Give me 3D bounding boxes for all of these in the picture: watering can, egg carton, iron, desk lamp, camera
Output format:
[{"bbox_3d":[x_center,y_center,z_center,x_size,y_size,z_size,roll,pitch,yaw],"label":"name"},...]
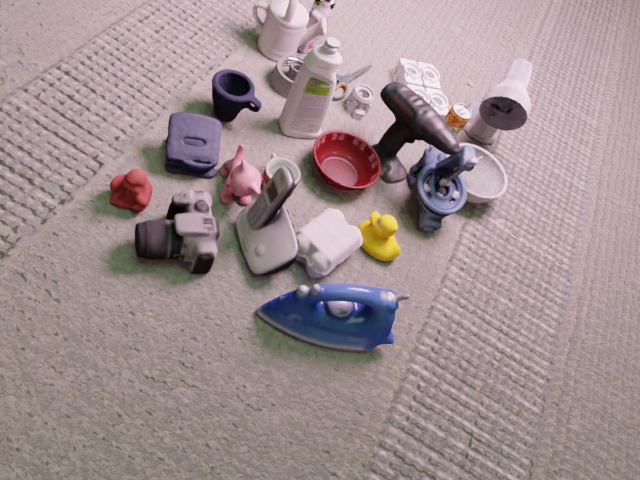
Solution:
[{"bbox_3d":[-0.070,-0.531,1.367,0.173,0.194,0.101,-1,59,-24],"label":"watering can"},{"bbox_3d":[0.010,0.004,1.131,0.107,0.069,0.151,44,53,8],"label":"egg carton"},{"bbox_3d":[0.027,0.116,1.020,0.259,0.141,0.118,9,56,-18],"label":"iron"},{"bbox_3d":[0.457,-0.347,1.463,0.118,0.213,0.203,28,52,-4],"label":"desk lamp"},{"bbox_3d":[-0.254,-0.020,1.012,0.137,0.100,0.143,-1,60,-24],"label":"camera"}]

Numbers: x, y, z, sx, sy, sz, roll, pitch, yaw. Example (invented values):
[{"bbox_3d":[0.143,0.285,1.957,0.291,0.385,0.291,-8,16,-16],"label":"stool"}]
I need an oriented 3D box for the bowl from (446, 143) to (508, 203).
[{"bbox_3d":[0.361,-0.148,1.379,0.168,0.074,0.167,11,55,-16],"label":"bowl"}]

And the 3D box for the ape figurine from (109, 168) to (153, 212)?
[{"bbox_3d":[-0.335,-0.096,1.032,0.076,0.092,0.077,-29,73,-35],"label":"ape figurine"}]

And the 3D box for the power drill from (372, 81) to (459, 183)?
[{"bbox_3d":[0.194,-0.226,1.274,0.076,0.208,0.229,-19,68,-32],"label":"power drill"}]

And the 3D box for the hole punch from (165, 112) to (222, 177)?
[{"bbox_3d":[-0.248,-0.187,1.130,0.109,0.091,0.101,5,57,-20],"label":"hole punch"}]

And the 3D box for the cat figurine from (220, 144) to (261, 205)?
[{"bbox_3d":[-0.152,-0.128,1.116,0.067,0.117,0.127,4,58,-21],"label":"cat figurine"}]

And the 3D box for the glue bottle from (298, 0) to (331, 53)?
[{"bbox_3d":[-0.002,-0.544,1.418,0.037,0.173,0.078,46,53,10],"label":"glue bottle"}]

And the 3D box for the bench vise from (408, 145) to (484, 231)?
[{"bbox_3d":[0.261,-0.153,1.248,0.122,0.219,0.207,-4,61,-25],"label":"bench vise"}]

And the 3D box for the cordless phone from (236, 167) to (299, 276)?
[{"bbox_3d":[-0.082,-0.033,1.042,0.094,0.185,0.147,-10,63,-28],"label":"cordless phone"}]

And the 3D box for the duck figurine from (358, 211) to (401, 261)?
[{"bbox_3d":[0.133,-0.013,1.185,0.078,0.086,0.104,-34,76,-36],"label":"duck figurine"}]

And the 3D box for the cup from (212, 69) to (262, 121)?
[{"bbox_3d":[-0.182,-0.295,1.227,0.118,0.095,0.092,35,52,1],"label":"cup"}]
